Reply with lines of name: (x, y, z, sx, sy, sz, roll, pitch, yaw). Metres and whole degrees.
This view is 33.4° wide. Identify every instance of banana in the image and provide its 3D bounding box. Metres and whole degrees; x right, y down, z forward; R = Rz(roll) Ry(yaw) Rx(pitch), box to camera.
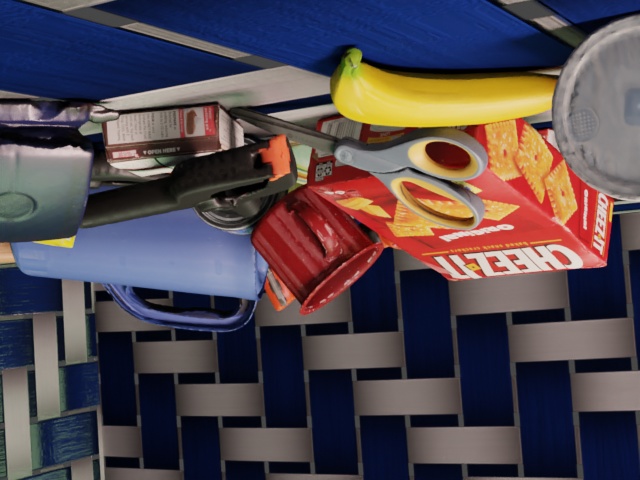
banana: (0.077, -0.094, 0.692, 0.197, 0.037, 0.070, -2, 178, -36)

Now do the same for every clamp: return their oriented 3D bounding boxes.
clamp: (-0.213, -0.063, 0.948, 0.171, 0.039, 0.120, 4, -178, -18)
clamp: (-0.088, -0.038, 0.789, 0.164, 0.036, 0.210, -7, 175, -25)

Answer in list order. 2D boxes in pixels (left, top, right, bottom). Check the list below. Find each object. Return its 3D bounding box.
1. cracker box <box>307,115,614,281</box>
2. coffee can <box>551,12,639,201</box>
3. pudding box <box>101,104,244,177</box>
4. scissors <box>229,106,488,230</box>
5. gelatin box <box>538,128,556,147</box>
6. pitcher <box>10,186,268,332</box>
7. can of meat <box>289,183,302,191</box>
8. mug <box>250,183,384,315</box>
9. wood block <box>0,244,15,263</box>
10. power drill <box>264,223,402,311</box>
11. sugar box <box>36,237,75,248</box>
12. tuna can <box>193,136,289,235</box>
cracker box: (0.118, -0.036, 0.876, 0.164, 0.072, 0.213, -7, 153, 40)
coffee can: (0.212, -0.073, 0.635, 0.103, 0.103, 0.140, -6, 177, 34)
pudding box: (-0.110, -0.075, 0.820, 0.090, 0.039, 0.113, -6, 179, 4)
scissors: (0.034, -0.072, 0.760, 0.202, 0.016, 0.096, 30, 142, 0)
gelatin box: (0.215, -0.090, 1.072, 0.073, 0.030, 0.089, -6, 177, 36)
pitcher: (-0.167, -0.003, 1.033, 0.243, 0.149, 0.145, 3, 158, 4)
can of meat: (-0.022, -0.047, 1.171, 0.102, 0.057, 0.083, -25, 168, 15)
mug: (-0.006, 0.001, 0.910, 0.093, 0.081, 0.117, -38, 167, -9)
wood block: (-0.301, -0.022, 1.133, 0.205, 0.090, 0.091, -3, 178, -24)
power drill: (0.024, 0.004, 1.174, 0.187, 0.057, 0.184, -28, -174, 5)
sugar box: (-0.297, -0.032, 0.910, 0.176, 0.048, 0.093, 11, 175, -7)
tuna can: (-0.073, -0.048, 0.938, 0.086, 0.086, 0.033, -5, 176, 13)
